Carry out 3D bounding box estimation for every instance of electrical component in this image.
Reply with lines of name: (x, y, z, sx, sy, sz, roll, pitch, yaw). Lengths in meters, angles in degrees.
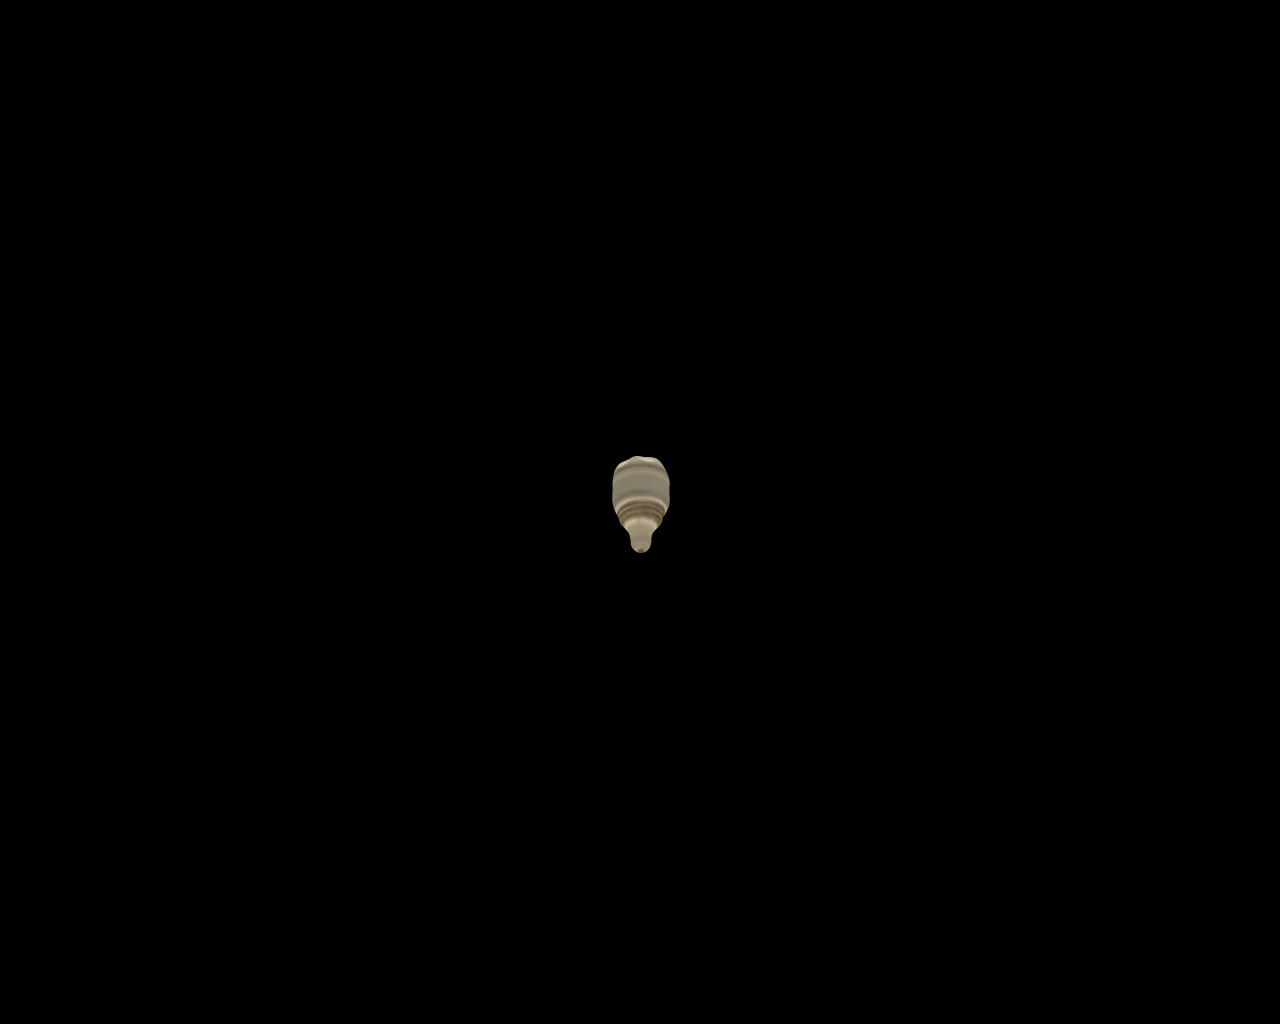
electrical component: (0.001, -0.003, 0.650, 0.035, 0.061, 0.035, 0, -32, 0)
